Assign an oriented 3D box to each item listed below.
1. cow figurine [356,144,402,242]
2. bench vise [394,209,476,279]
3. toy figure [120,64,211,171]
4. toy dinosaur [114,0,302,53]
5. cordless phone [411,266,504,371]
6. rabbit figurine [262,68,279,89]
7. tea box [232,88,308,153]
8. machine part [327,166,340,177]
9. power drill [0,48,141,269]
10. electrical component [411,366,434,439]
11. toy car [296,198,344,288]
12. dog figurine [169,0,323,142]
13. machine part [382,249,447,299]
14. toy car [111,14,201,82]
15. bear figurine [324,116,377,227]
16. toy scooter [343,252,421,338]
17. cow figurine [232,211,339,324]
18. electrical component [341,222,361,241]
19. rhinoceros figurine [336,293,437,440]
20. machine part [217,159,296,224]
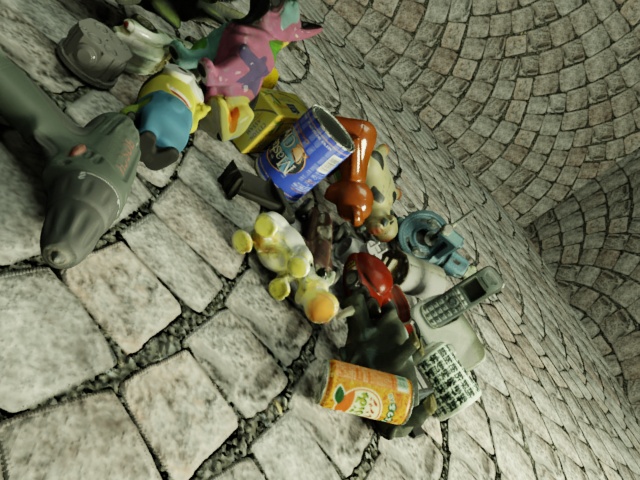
[{"bbox_3d":[0.114,-0.090,1.091,0.127,0.086,0.194,-29,105,-59],"label":"cow figurine"},{"bbox_3d":[0.257,0.016,1.156,0.223,0.129,0.240,44,-12,4],"label":"bench vise"},{"bbox_3d":[-0.204,-0.160,0.689,0.180,0.089,0.082,-89,164,-44],"label":"toy figure"},{"bbox_3d":[-0.248,-0.398,0.836,0.471,0.105,0.199,9,35,-31],"label":"toy dinosaur"},{"bbox_3d":[0.261,0.143,0.946,0.088,0.184,0.147,19,38,-58],"label":"cordless phone"},{"bbox_3d":[-0.144,-0.287,0.989,0.162,0.122,0.173,51,7,26],"label":"rabbit figurine"},{"bbox_3d":[-0.087,-0.210,0.953,0.068,0.098,0.169,51,24,4],"label":"tea box"},{"bbox_3d":[-0.021,-0.208,1.126,0.179,0.056,0.179,39,26,-23],"label":"machine part"},{"bbox_3d":[-0.261,-0.097,0.488,0.207,0.086,0.232,38,24,-19],"label":"power drill"},{"bbox_3d":[0.122,0.214,0.760,0.074,0.048,0.119,17,38,-52],"label":"electrical component"},{"bbox_3d":[-0.002,-0.003,0.857,0.089,0.053,0.202,41,26,-15],"label":"toy car"},{"bbox_3d":[-0.099,-0.271,0.814,0.109,0.219,0.191,37,-29,36],"label":"dog figurine"},{"bbox_3d":[0.179,0.070,1.043,0.243,0.079,0.079,18,39,-52],"label":"machine part"},{"bbox_3d":[-0.237,-0.278,0.811,0.056,0.073,0.201,54,23,11],"label":"toy car"},{"bbox_3d":[0.042,-0.126,1.004,0.132,0.195,0.120,9,7,8],"label":"bear figurine"},{"bbox_3d":[0.090,0.106,0.834,0.184,0.075,0.135,56,24,2],"label":"toy scooter"},{"bbox_3d":[-0.035,0.035,0.723,0.167,0.068,0.098,51,17,-1],"label":"cow figurine"},{"bbox_3d":[0.057,-0.003,0.976,0.063,0.021,0.094,51,6,2],"label":"electrical component"},{"bbox_3d":[0.083,0.159,0.704,0.073,0.112,0.190,35,35,-70],"label":"rhinoceros figurine"},{"bbox_3d":[-0.091,-0.070,0.812,0.138,0.039,0.084,25,39,-48],"label":"machine part"}]
